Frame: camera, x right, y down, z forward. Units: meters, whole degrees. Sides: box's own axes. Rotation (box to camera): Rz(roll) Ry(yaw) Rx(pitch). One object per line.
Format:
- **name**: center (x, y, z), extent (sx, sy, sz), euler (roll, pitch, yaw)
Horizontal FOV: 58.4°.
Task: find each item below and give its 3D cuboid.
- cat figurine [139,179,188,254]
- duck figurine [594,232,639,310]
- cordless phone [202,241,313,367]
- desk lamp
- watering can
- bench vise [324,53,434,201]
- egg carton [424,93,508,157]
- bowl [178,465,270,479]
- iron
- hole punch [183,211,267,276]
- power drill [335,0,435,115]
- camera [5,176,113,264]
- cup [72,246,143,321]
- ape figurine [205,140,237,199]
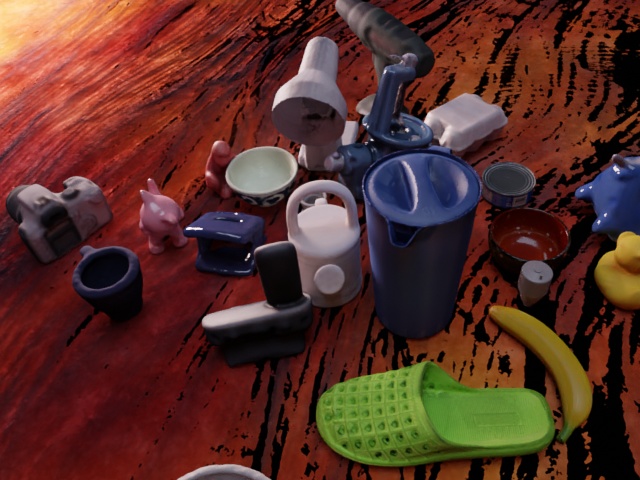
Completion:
- **cat figurine**: center (-0.254, -0.044, 0.906), extent (0.067, 0.118, 0.127), euler (-16, 47, -10)
- **duck figurine**: center (0.427, 0.036, 0.785), extent (0.077, 0.086, 0.104), euler (3, 47, 8)
- **cordless phone**: center (-0.085, 0.070, 0.733), extent (0.147, 0.185, 0.094), euler (-14, 47, -8)
- **desk lamp**: center (-0.002, -0.220, 0.983), extent (0.117, 0.214, 0.203), euler (4, 47, 10)
- **watering can**: center (0.009, 0.002, 0.783), extent (0.101, 0.194, 0.172), euler (-22, 48, -15)
- **bench vise**: center (0.106, -0.177, 0.927), extent (0.121, 0.220, 0.208), euler (27, 55, 28)
- **egg carton**: center (0.261, -0.207, 1.046), extent (0.150, 0.069, 0.107), euler (-32, 51, -23)
- **bowl**: center (-0.099, 0.319, 0.573), extent (0.167, 0.075, 0.167), euler (-3, 46, 3)
- **iron**: center (0.529, -0.078, 0.846), extent (0.258, 0.142, 0.118), euler (-4, 46, 1)
- **hole punch**: center (-0.144, -0.010, 0.881), extent (0.108, 0.091, 0.101), euler (6, 47, 12)
- **power drill**: center (0.115, -0.332, 1.082), extent (0.076, 0.209, 0.228), euler (-35, 53, -25)
- **camera**: center (-0.447, -0.056, 0.948), extent (0.136, 0.101, 0.143), euler (29, 55, 29)
- **cup**: center (-0.300, 0.065, 0.822), extent (0.092, 0.095, 0.117), euler (-37, 54, -26)
- **ape figurine**: center (-0.168, -0.131, 0.998), extent (0.078, 0.092, 0.076), euler (-21, 48, -14)
